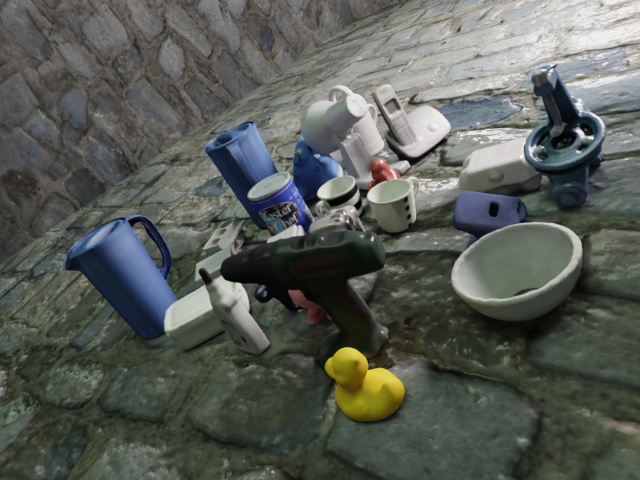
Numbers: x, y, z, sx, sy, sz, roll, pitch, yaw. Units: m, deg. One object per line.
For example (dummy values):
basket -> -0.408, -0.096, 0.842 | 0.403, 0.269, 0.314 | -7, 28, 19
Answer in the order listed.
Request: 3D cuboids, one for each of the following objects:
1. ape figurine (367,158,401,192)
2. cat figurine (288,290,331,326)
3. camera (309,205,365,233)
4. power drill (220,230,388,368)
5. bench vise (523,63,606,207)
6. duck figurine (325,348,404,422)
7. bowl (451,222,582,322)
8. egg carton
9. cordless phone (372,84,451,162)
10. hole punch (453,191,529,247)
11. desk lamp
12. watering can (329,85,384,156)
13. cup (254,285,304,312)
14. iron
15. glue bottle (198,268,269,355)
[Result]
ape figurine -> 0.134, -0.129, 1.204 | 0.076, 0.092, 0.077 | -39, 27, -20
cat figurine -> -0.011, 0.073, 0.944 | 0.067, 0.118, 0.128 | -17, 27, 24
camera -> 0.010, 0.004, 1.074 | 0.136, 0.101, 0.143 | -21, 26, 17
power drill -> -0.001, 0.080, 0.812 | 0.229, 0.209, 0.075 | -20, 26, 19
bench vise -> 0.373, -0.187, 0.907 | 0.121, 0.220, 0.207 | -19, 27, 22
duck figurine -> 0.050, 0.175, 0.724 | 0.104, 0.086, 0.078 | -1, 37, 46
bowl -> 0.261, 0.053, 0.746 | 0.167, 0.075, 0.167 | -24, 25, 12
egg carton -> 0.322, -0.123, 1.020 | 0.150, 0.069, 0.107 | -13, 29, 31
cordless phone -> 0.206, -0.288, 1.318 | 0.148, 0.185, 0.093 | -39, 26, -19
hole punch -> 0.264, -0.031, 0.881 | 0.100, 0.091, 0.109 | -14, 29, 29
desk lamp -> 0.073, -0.230, 1.315 | 0.118, 0.214, 0.202 | -43, 28, -28
watering can -> 0.079, -0.302, 1.469 | 0.100, 0.194, 0.173 | -10, 31, 36
cup -> -0.059, 0.087, 0.998 | 0.091, 0.095, 0.118 | -5, 34, 42
iron -> -0.021, -0.202, 1.449 | 0.118, 0.142, 0.258 | -22, 26, 15
glue bottle -> -0.151, 0.115, 0.948 | 0.077, 0.173, 0.037 | 4, 40, 49
